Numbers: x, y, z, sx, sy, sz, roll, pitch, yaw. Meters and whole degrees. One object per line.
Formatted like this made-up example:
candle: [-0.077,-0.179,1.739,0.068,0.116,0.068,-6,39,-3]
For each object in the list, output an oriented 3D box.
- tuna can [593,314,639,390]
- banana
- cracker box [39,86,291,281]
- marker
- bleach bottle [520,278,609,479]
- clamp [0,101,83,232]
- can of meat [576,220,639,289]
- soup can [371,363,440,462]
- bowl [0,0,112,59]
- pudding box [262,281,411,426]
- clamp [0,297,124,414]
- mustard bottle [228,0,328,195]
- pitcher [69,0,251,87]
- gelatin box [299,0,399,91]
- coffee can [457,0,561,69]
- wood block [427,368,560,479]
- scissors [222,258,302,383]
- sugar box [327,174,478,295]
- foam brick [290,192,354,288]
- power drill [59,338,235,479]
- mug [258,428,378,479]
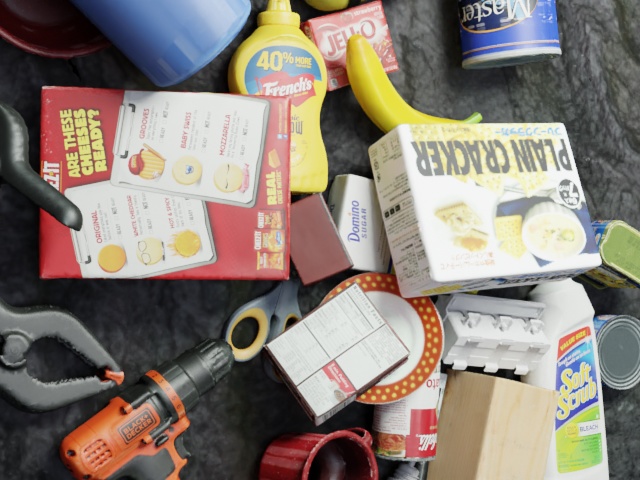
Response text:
tuna can: [0.338,0.128,1.231,0.086,0.034,0.086,0,90,-27]
banana: [0.083,-0.137,1.079,0.197,0.037,0.069,25,92,-41]
cracker box: [-0.134,-0.047,0.936,0.213,0.072,0.164,1,89,-9]
marker: [0.113,0.199,1.123,0.020,0.020,0.121,14,84,-27]
bleach bottle: [0.260,0.148,1.177,0.102,0.068,0.251,-4,90,-27]
clamp: [-0.277,-0.048,0.884,0.120,0.039,0.171,-33,70,4]
can of meat: [0.324,0.017,1.195,0.102,0.084,0.057,28,78,-25]
soup can: [0.086,0.168,1.081,0.068,0.069,0.102,5,87,-27]
bowl: [-0.234,-0.234,0.921,0.161,0.055,0.162,0,90,-27]
pudding box: [0.016,0.107,1.012,0.113,0.039,0.090,-34,75,-12]
clamp: [-0.273,0.102,0.911,0.209,0.036,0.164,26,75,-24]
mustard bottle: [-0.040,-0.140,1.021,0.096,0.058,0.191,0,90,-22]
pitcher: [-0.162,-0.252,0.857,0.149,0.145,0.242,-32,114,23]
gelatin box: [0.029,-0.194,1.072,0.089,0.030,0.073,-20,99,-26]
coffee can: [0.193,-0.256,1.116,0.102,0.103,0.140,-8,93,-27]
wood block: [0.172,0.247,1.114,0.090,0.091,0.206,15,83,-27]
scissors: [-0.046,0.038,1.042,0.096,0.016,0.202,5,88,-26]
sugar box: [0.089,-0.004,1.096,0.176,0.048,0.093,13,84,-23]
foam brick: [-0.007,0.001,1.012,0.051,0.053,0.078,-25,85,-1]
power drill: [-0.121,0.206,0.983,0.184,0.057,0.187,-35,104,-23]
mug: [0.002,0.220,1.026,0.117,0.082,0.093,-42,112,-34]
